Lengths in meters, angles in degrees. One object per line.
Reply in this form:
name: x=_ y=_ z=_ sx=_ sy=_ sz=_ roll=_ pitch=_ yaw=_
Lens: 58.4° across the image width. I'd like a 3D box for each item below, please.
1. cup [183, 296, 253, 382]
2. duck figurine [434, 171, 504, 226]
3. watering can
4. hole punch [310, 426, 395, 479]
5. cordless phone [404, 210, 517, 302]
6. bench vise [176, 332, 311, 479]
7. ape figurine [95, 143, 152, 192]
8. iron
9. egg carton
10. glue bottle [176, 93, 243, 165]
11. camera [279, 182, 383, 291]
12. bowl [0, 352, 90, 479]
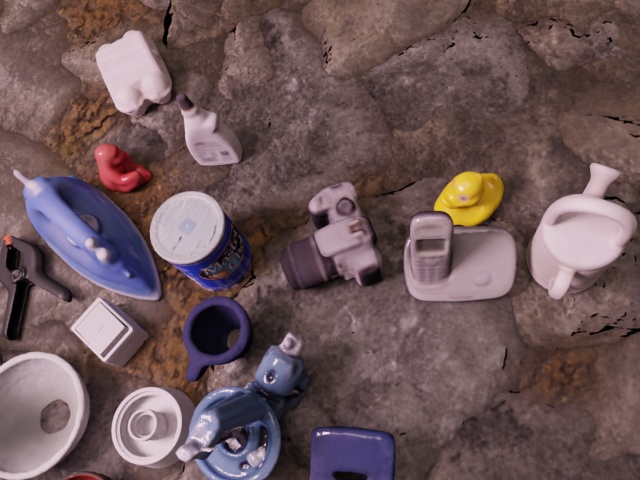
cup: x=-0.134 y=0.144 z=0.782 sx=0.091 sy=0.095 sz=0.118 roll=23 pitch=75 yaw=17
duck figurine: x=0.212 y=-0.068 z=0.808 sx=0.104 sy=0.086 sz=0.077 roll=-28 pitch=68 yaw=-2
watering can: x=0.323 y=-0.013 z=0.711 sx=0.100 sy=0.194 sz=0.173 roll=1 pitch=70 yaw=10
hole punch: x=0.043 y=0.282 z=0.703 sx=0.108 sy=0.091 sz=0.101 roll=1 pitch=70 yaw=10
cordless phone: x=0.179 y=0.013 z=0.730 sx=0.147 sy=0.185 sz=0.094 roll=-5 pitch=69 yaw=8
bench vise: x=-0.098 y=0.199 z=0.688 sx=0.121 sy=0.220 sz=0.207 roll=10 pitch=72 yaw=13
ape figurine: x=-0.325 y=-0.121 z=0.915 sx=0.076 sy=0.092 sz=0.077 roll=-20 pitch=68 yaw=2
iron: x=-0.345 y=-0.010 z=0.850 sx=0.257 sy=0.141 sz=0.119 roll=38 pitch=80 yaw=20
egg carton: x=-0.319 y=-0.289 z=0.989 sx=0.107 sy=0.069 sz=0.150 roll=-29 pitch=68 yaw=-2
glue bottle: x=-0.176 y=-0.168 z=0.864 sx=0.078 sy=0.173 sz=0.037 roll=-2 pitch=69 yaw=9
camera: x=0.007 y=0.003 z=0.808 sx=0.137 sy=0.101 sz=0.143 roll=-21 pitch=68 yaw=1
bowl: x=-0.388 y=0.244 z=0.797 sx=0.167 sy=0.075 sz=0.167 roll=-3 pitch=69 yaw=8
